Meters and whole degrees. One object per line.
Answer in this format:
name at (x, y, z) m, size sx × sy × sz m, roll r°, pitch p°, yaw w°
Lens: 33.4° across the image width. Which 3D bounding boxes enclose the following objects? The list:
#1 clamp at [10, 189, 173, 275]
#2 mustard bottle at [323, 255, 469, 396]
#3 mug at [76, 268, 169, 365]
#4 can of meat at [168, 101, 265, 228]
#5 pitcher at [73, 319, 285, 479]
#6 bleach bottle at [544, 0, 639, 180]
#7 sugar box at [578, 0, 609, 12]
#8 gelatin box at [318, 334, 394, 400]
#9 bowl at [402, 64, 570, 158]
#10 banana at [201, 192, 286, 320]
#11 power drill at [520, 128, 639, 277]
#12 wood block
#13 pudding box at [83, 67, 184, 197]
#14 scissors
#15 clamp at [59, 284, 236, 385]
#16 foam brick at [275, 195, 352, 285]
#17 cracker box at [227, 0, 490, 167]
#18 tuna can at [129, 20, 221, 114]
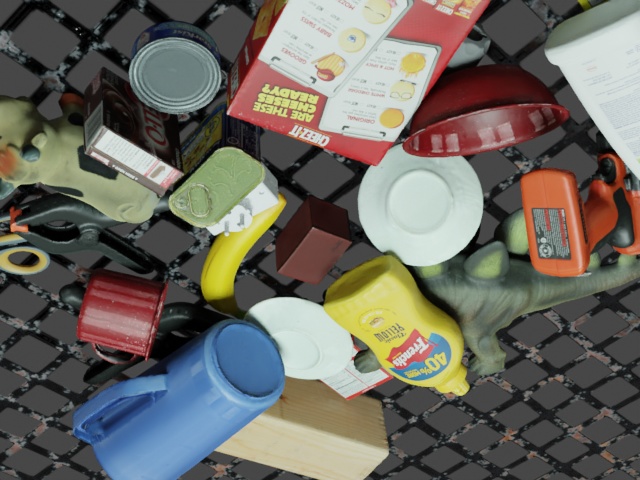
clamp at (-0.241, -0.007, 1.136) m, size 0.171 × 0.039 × 0.120 m, roll 1°, pitch 129°, yaw -15°
mustard bottle at (0.098, 0.104, 1.146) m, size 0.096 × 0.058 × 0.191 m, roll -31°, pitch 118°, yaw 29°
mug at (-0.219, 0.087, 1.170) m, size 0.081 × 0.093 × 0.117 m, roll 14°, pitch 124°, yaw -5°
can of meat at (-0.102, -0.076, 1.055) m, size 0.057 × 0.084 × 0.102 m, roll 32°, pitch 122°, yaw -29°
pitcher at (-0.158, 0.185, 1.213) m, size 0.145 × 0.149 × 0.243 m, roll 49°, pitch 129°, yaw -2°
bleach bottle at (0.308, -0.098, 0.977) m, size 0.103 × 0.068 × 0.250 m, roll -19°, pitch 116°, yaw 36°
sugar box at (0.264, -0.251, 0.954) m, size 0.093 × 0.048 × 0.176 m, roll -29°, pitch 133°, yaw 22°
gelatin box at (0.037, 0.156, 1.329) m, size 0.073 × 0.030 × 0.089 m, roll -31°, pitch 129°, yaw 24°
bowl at (0.154, -0.127, 1.023) m, size 0.162 × 0.055 × 0.162 m, roll -9°, pitch 170°, yaw -2°
banana at (-0.093, 0.019, 1.185) m, size 0.069 × 0.037 × 0.198 m, roll -8°, pitch 140°, yaw -28°
power drill at (0.266, -0.055, 1.031) m, size 0.057 × 0.187 × 0.184 m, roll 0°, pitch 107°, yaw 44°
wood block at (-0.026, 0.233, 1.354) m, size 0.205 × 0.091 × 0.090 m, roll 21°, pitch 127°, yaw -23°
pudding box at (-0.176, -0.103, 1.004) m, size 0.090 × 0.113 × 0.039 m, roll 30°, pitch 119°, yaw -30°
scissors at (-0.385, 0.019, 1.167) m, size 0.202 × 0.016 × 0.096 m, roll -18°, pitch 133°, yaw 11°
clamp at (-0.198, 0.118, 1.265) m, size 0.210 × 0.036 × 0.165 m, roll 3°, pitch 134°, yaw -4°
foam brick at (-0.008, 0.001, 1.163) m, size 0.053 × 0.051 × 0.078 m, roll 20°, pitch 128°, yaw -25°
cracker box at (0.030, -0.186, 0.975) m, size 0.164 × 0.072 × 0.214 m, roll 18°, pitch 130°, yaw -20°
tuna can at (-0.136, -0.163, 1.005) m, size 0.086 × 0.034 × 0.086 m, roll -3°, pitch 134°, yaw -3°
